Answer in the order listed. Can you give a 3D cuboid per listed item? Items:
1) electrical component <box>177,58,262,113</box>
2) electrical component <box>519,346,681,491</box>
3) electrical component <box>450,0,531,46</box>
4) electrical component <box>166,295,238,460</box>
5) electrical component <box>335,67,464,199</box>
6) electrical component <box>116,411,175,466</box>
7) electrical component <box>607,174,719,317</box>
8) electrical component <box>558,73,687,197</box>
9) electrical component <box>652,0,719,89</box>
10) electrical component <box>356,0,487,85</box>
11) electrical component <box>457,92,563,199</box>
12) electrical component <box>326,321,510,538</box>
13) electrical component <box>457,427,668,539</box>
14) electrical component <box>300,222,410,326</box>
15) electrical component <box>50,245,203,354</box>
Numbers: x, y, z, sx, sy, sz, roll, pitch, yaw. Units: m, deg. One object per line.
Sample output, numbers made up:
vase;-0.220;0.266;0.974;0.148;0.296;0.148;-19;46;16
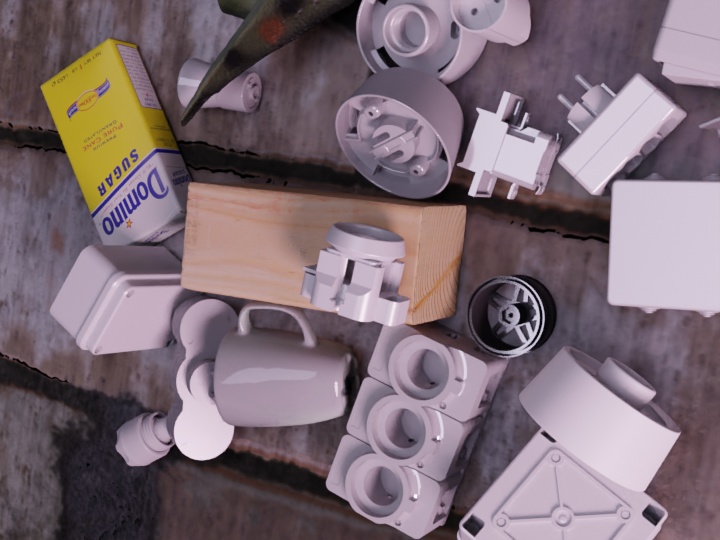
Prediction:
electrical component;-0.118;-0.156;0.926;0.065;0.044;0.044;12;97;21
electrical component;0.173;0.097;0.755;0.108;0.108;0.060;39;101;20
electrical component;0.102;-0.190;0.793;0.043;0.081;0.043;2;93;27
electrical component;-0.130;0.093;0.915;0.074;0.052;0.138;-167;80;-69
electrical component;0.031;-0.103;0.823;0.099;0.064;0.099;14;134;15
electrical component;-0.186;0.148;0.968;0.062;0.043;0.043;-29;79;24
electrical component;0.224;-0.018;0.755;0.100;0.048;0.099;3;93;26
electrical component;0.176;-0.109;0.777;0.075;0.047;0.083;48;110;18
electrical component;0.255;-0.150;0.729;0.096;0.062;0.061;21;101;24
electrical component;0.048;-0.191;0.842;0.099;0.064;0.099;9;109;26
electrical component;0.115;-0.090;0.812;0.064;0.042;0.081;22;102;20
electrical component;0.043;0.120;0.843;0.089;0.062;0.150;25;102;24
electrical component;0.144;0.184;0.772;0.109;0.056;0.108;39;75;20
electrical component;0.000;0.000;0.762;0.078;0.058;0.057;18;104;25
electrical component;-0.199;0.026;0.931;0.057;0.113;0.078;40;108;23
